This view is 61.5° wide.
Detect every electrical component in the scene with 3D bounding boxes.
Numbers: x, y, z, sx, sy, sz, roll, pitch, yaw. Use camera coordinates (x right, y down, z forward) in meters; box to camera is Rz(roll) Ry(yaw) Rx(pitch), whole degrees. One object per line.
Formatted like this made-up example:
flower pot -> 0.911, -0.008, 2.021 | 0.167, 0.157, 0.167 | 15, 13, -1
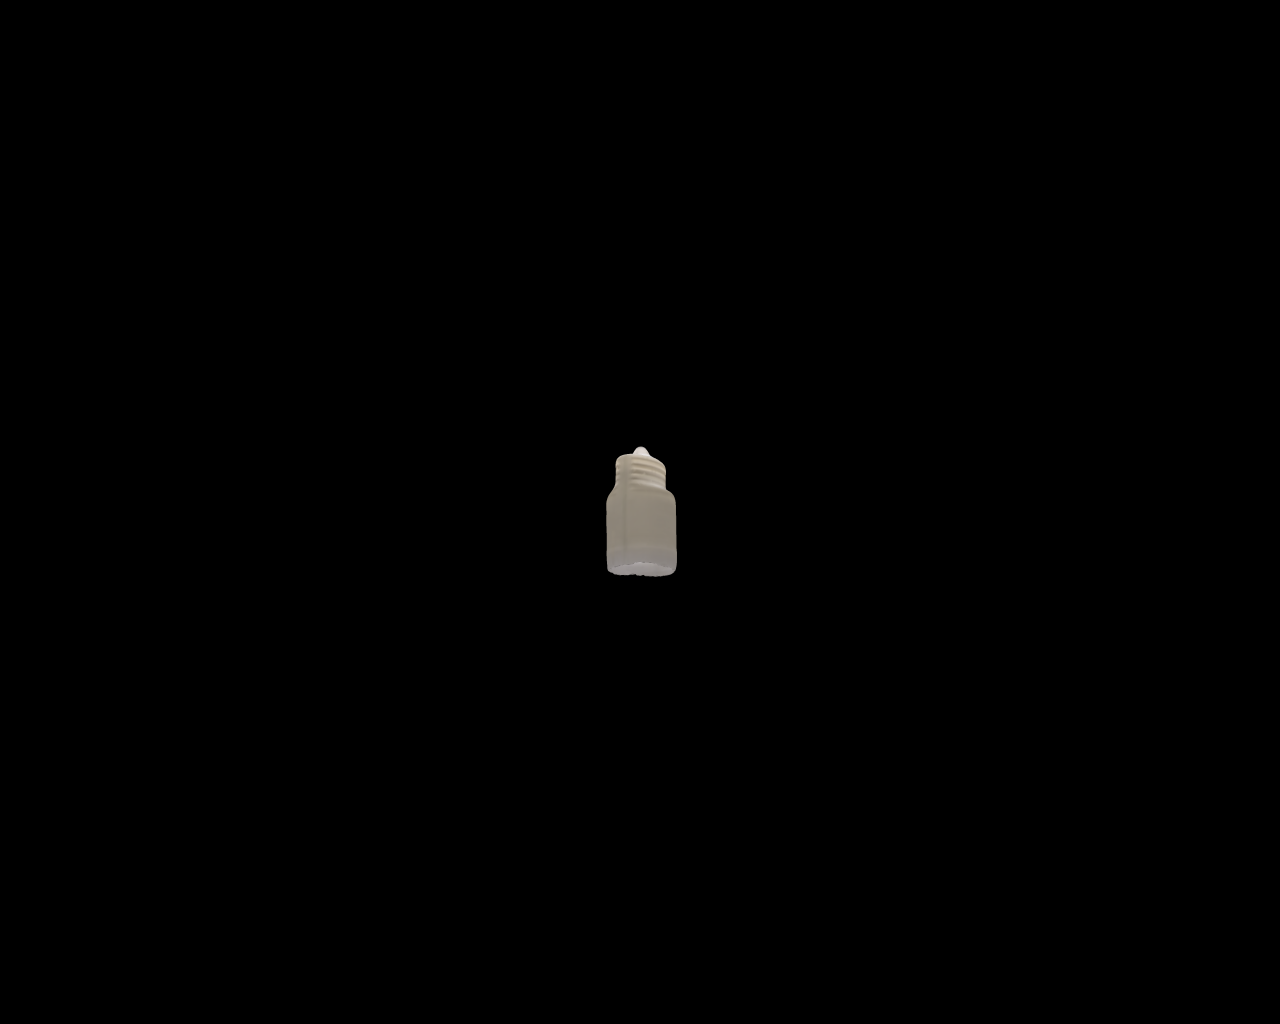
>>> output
electrical component -> 0.001, -0.003, 0.650 | 0.043, 0.081, 0.043 | 0, -14, 0
